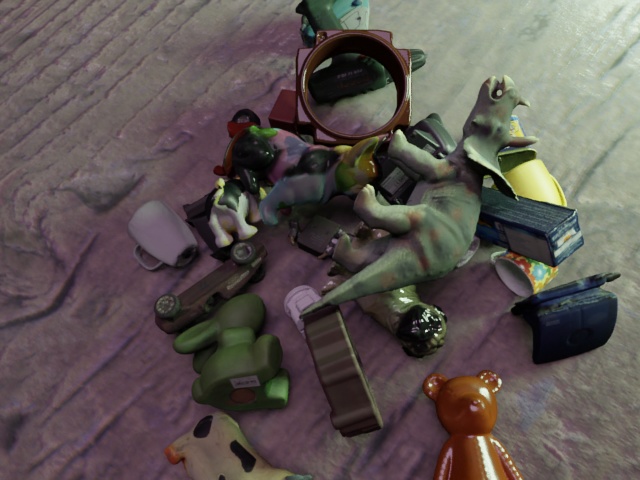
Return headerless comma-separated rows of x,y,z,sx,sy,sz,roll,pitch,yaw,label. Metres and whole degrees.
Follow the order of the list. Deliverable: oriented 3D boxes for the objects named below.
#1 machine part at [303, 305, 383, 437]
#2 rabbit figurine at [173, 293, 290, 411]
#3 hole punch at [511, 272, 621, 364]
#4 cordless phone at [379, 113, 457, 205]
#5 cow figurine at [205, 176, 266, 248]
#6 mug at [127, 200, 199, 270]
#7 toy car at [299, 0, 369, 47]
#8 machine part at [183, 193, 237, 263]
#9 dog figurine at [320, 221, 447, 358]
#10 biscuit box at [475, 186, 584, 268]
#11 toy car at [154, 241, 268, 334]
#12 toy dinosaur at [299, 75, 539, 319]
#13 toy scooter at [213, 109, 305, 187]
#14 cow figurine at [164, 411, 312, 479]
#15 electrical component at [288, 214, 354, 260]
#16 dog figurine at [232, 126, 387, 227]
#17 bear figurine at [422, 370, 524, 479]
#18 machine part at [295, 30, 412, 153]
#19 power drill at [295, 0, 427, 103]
0.026,0.165,0.705,0.056,0.179,0.179,-20,60,1,machine part
-0.123,0.159,0.786,0.159,0.121,0.170,-16,41,8,rabbit figurine
0.334,0.107,0.727,0.142,0.115,0.092,-14,68,2,hole punch
0.156,-0.148,0.911,0.088,0.146,0.184,37,28,-12,cordless phone
-0.136,-0.066,0.868,0.068,0.098,0.167,-17,24,14,cow figurine
-0.264,0.005,0.899,0.107,0.080,0.109,38,97,19,mug
0.042,-0.435,1.081,0.162,0.109,0.103,-38,79,-3,toy car
-0.182,-0.025,0.922,0.084,0.039,0.139,-24,58,-11,machine part
0.119,0.063,0.803,0.191,0.121,0.172,31,73,8,dog figurine
0.276,-0.027,0.782,0.063,0.059,0.203,-35,29,-13,biscuit box
-0.162,0.077,0.833,0.202,0.089,0.053,-34,61,-12,toy car
0.147,-0.029,0.717,0.192,0.131,0.405,27,75,11,toy dinosaur
-0.114,-0.149,0.960,0.184,0.075,0.135,32,75,23,toy scooter
-0.098,0.308,0.700,0.127,0.085,0.195,-43,63,-8,cow figurine
-0.003,-0.004,0.877,0.102,0.045,0.078,31,72,23,electrical component
-0.007,-0.125,0.834,0.219,0.108,0.191,-28,91,20,dog figurine
0.195,0.251,0.659,0.120,0.131,0.196,1,67,0,bear figurine
0.057,-0.256,0.934,0.202,0.087,0.201,1,88,1,machine part
0.063,-0.377,1.013,0.232,0.207,0.086,-25,16,4,power drill
